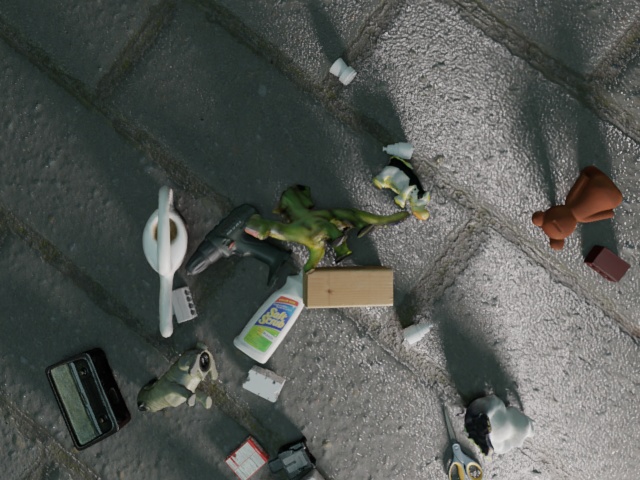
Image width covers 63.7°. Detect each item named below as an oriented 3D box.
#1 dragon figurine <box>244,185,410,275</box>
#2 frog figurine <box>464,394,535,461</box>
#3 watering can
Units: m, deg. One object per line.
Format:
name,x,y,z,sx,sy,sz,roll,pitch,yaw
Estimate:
dragon figurine,0.004,-0.063,1.243,0.414,0.119,0.246,-22,56,-35
frog figurine,0.432,0.441,1.243,0.160,0.121,0.138,-9,80,-31
watering can,-0.373,0.043,1.249,0.104,0.224,0.347,0,91,-12
